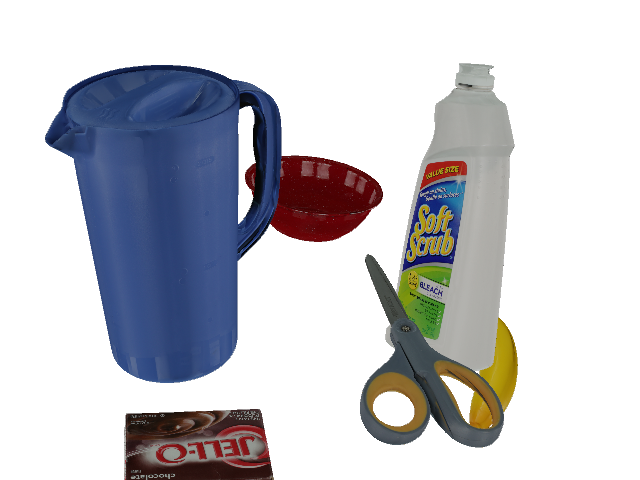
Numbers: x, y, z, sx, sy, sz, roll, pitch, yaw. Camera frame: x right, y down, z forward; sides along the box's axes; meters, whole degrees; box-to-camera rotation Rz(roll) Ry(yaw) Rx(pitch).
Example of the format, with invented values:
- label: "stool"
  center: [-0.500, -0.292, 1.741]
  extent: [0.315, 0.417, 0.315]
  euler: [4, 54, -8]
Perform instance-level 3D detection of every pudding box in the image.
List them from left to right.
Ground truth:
- label: "pudding box"
  center: [-0.096, 0.172, 0.832]
  extent: [0.113, 0.039, 0.090]
  euler: [-3, 25, -9]

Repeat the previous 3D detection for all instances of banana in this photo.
- label: "banana"
  center: [0.169, 0.122, 1.098]
  extent: [0.070, 0.037, 0.198]
  euler: [-27, 29, 9]

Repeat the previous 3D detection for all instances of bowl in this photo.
- label: "bowl"
  center: [-0.011, -0.043, 1.240]
  extent: [0.162, 0.055, 0.162]
  euler: [7, 27, -4]

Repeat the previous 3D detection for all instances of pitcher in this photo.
- label: "pitcher"
  center: [-0.116, -0.013, 0.863]
  extent: [0.149, 0.243, 0.145]
  euler: [6, 31, 12]

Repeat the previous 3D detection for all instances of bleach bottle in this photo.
- label: "bleach bottle"
  center: [0.112, -0.022, 0.895]
  extent: [0.067, 0.251, 0.103]
  euler: [-4, 16, -31]

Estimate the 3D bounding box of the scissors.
- label: "scissors"
  center: [0.043, 0.071, 0.708]
  extent: [0.096, 0.016, 0.202]
  euler: [-13, 36, -25]
